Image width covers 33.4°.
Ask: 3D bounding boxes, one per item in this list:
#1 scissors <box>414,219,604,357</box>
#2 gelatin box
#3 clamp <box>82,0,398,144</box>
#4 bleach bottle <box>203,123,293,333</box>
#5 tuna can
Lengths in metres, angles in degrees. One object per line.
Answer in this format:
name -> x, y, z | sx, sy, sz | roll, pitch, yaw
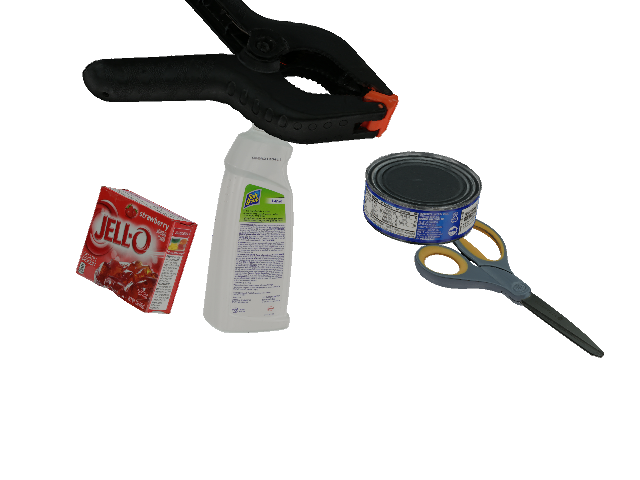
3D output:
scissors -> 0.156, 0.048, 0.948 | 0.096, 0.016, 0.202 | -17, 44, -13
gelatin box -> -0.141, 0.006, 0.811 | 0.089, 0.073, 0.030 | 25, 10, 36
clamp -> -0.044, -0.095, 0.603 | 0.171, 0.120, 0.039 | 28, -28, 7
bleach bottle -> -0.069, -0.022, 1.210 | 0.102, 0.251, 0.068 | -1, 19, -32
tuna can -> 0.075, -0.032, 0.790 | 0.086, 0.034, 0.086 | 3, 32, -2
